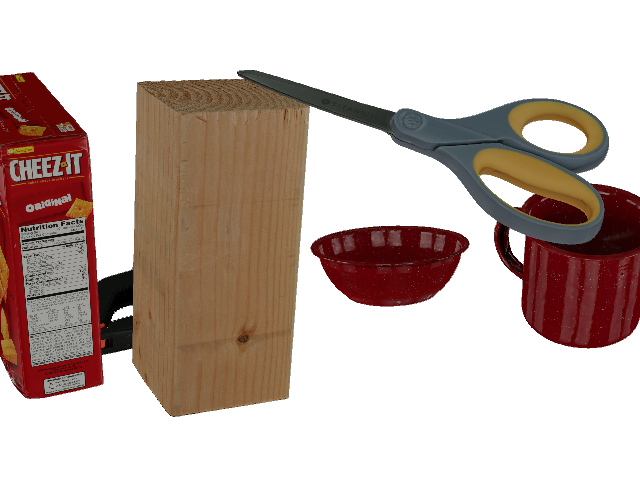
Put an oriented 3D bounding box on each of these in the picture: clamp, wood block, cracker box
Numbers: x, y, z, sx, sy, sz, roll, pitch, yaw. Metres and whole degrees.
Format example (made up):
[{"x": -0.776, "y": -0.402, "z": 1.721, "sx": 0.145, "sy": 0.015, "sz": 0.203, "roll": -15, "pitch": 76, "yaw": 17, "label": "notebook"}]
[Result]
[{"x": -0.163, "y": 0.044, "z": 1.025, "sx": 0.165, "sy": 0.036, "sz": 0.209, "roll": 26, "pitch": 36, "yaw": 25, "label": "clamp"}, {"x": -0.071, "y": 0.002, "z": 0.719, "sx": 0.090, "sy": 0.206, "sz": 0.090, "roll": -5, "pitch": 22, "yaw": -26, "label": "wood block"}, {"x": -0.233, "y": -0.007, "z": 0.847, "sx": 0.072, "sy": 0.214, "sz": 0.164, "roll": -11, "pitch": 29, "yaw": -25, "label": "cracker box"}]

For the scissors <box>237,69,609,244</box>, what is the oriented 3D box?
[{"x": 0.064, "y": -0.066, "z": 0.559, "sx": 0.202, "sy": 0.096, "sz": 0.016, "roll": 33, "pitch": -33, "yaw": 17, "label": "scissors"}]

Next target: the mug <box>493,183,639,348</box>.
[{"x": 0.170, "y": 0.015, "z": 0.733, "sx": 0.117, "sy": 0.081, "sz": 0.093, "roll": 22, "pitch": 41, "yaw": 32, "label": "mug"}]

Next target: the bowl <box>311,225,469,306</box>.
[{"x": 0.072, "y": 0.028, "z": 1.089, "sx": 0.162, "sy": 0.055, "sz": 0.162, "roll": -3, "pitch": 13, "yaw": 1, "label": "bowl"}]
